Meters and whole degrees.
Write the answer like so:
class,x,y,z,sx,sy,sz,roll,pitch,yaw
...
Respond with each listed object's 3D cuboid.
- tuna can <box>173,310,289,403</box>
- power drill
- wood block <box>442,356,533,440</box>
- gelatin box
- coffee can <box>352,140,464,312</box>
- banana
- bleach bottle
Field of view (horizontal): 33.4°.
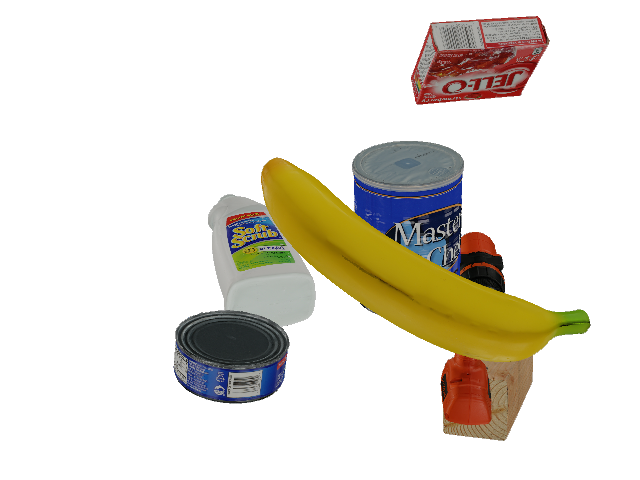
class,x,y,z,sx,sy,sz,roll,pitch,yaw
tuna can,-0.068,0.087,0.805,0.086,0.034,0.086,6,23,-3
power drill,0.168,0.104,1.165,0.057,0.188,0.184,5,24,4
wood block,0.246,0.202,1.543,0.091,0.090,0.205,3,16,20
gelatin box,0.120,-0.137,0.817,0.089,0.030,0.073,-5,-23,-11
coffee can,0.083,-0.011,1.012,0.103,0.140,0.103,-2,28,1
banana,0.037,0.013,0.549,0.198,0.037,0.069,30,22,19
bleach bottle,-0.086,0.011,1.229,0.102,0.068,0.251,-8,28,-16
